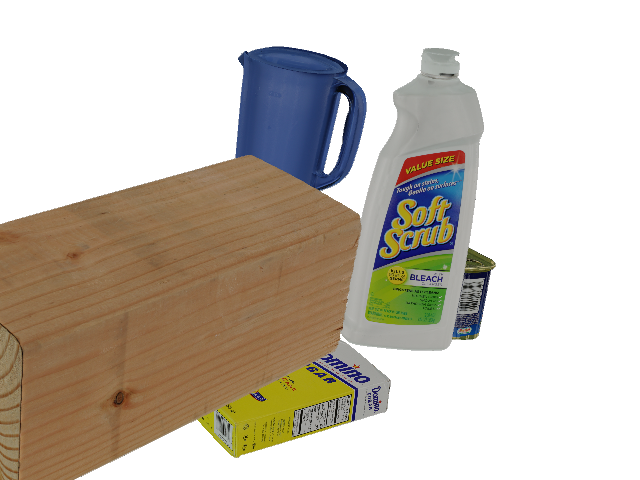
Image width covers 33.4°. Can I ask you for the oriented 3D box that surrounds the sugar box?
[{"bbox_3d":[-0.029,0.148,1.032,0.175,0.048,0.093,-14,31,-31],"label":"sugar box"}]

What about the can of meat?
[{"bbox_3d":[0.133,0.050,1.136,0.057,0.084,0.102,-4,21,-33],"label":"can of meat"}]

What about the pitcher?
[{"bbox_3d":[-0.040,-0.119,1.374,0.144,0.243,0.149,2,22,-18],"label":"pitcher"}]

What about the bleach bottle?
[{"bbox_3d":[0.078,-0.034,0.893,0.102,0.251,0.068,5,20,-1],"label":"bleach bottle"}]

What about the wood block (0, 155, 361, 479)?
[{"bbox_3d":[-0.084,0.033,0.528,0.090,0.091,0.205,30,34,33],"label":"wood block"}]
